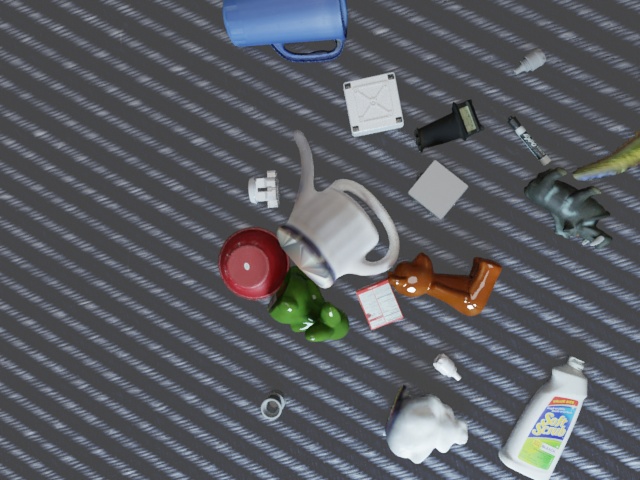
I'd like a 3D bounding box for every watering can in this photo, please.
[{"bbox_3d":[0.003,-0.053,1.046,0.227,0.102,0.349,-40,81,-23],"label":"watering can"}]

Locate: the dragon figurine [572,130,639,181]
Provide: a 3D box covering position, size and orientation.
[{"bbox_3d":[0.680,-0.235,0.982,0.410,0.120,0.247,-3,68,5],"label":"dragon figurine"}]

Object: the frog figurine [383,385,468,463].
[{"bbox_3d":[0.216,0.384,1.041,0.160,0.121,0.139,20,76,17],"label":"frog figurine"}]
